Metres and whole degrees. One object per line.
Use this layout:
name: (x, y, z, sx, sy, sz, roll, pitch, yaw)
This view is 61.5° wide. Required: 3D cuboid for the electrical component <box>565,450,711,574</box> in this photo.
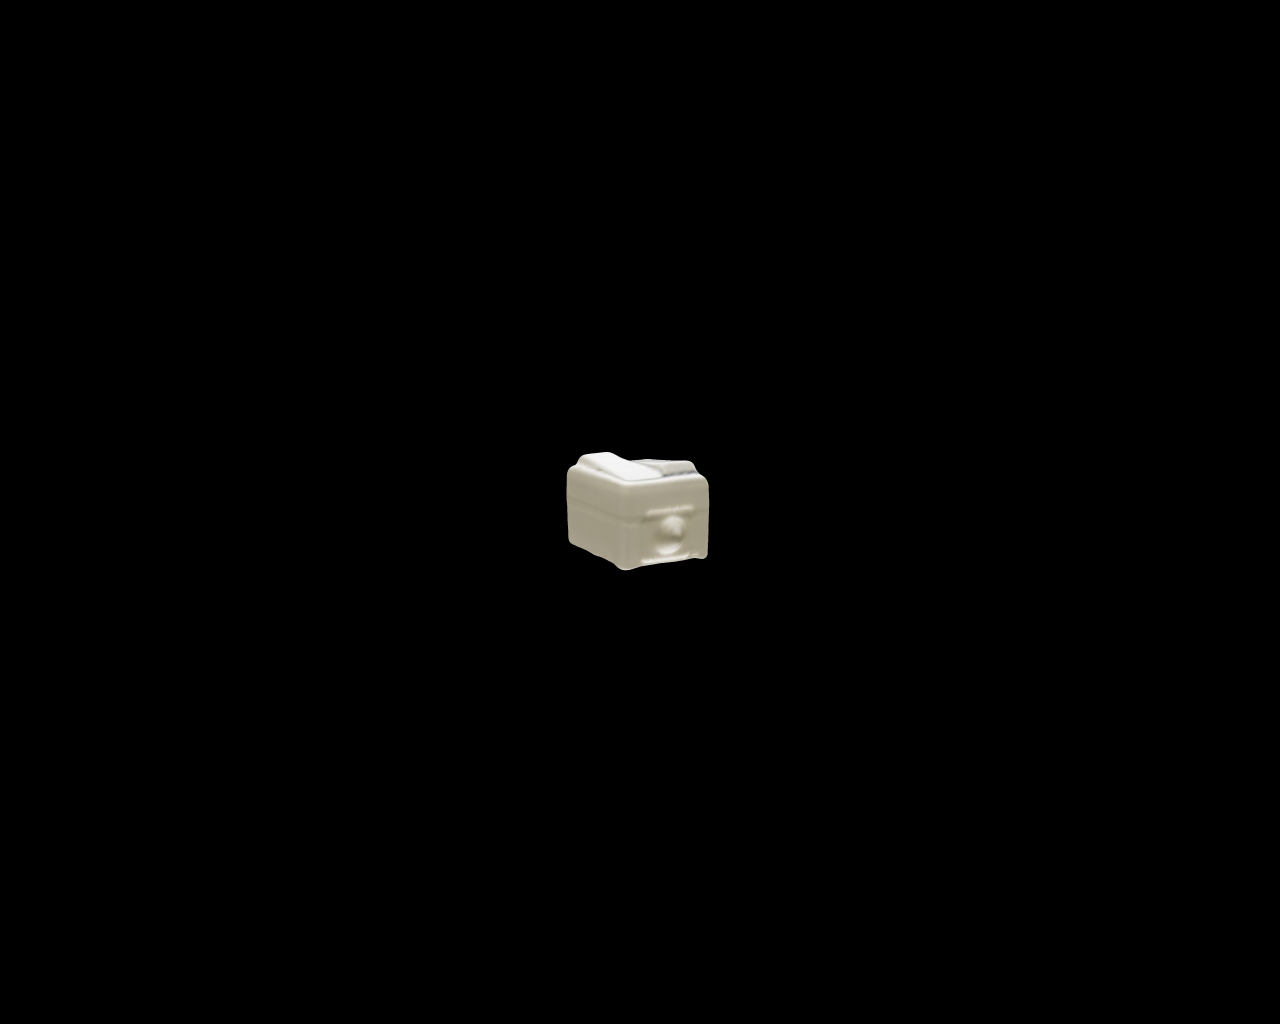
electrical component: (0.001, -0.003, 0.650, 0.062, 0.061, 0.096, -6, 13, -27)
